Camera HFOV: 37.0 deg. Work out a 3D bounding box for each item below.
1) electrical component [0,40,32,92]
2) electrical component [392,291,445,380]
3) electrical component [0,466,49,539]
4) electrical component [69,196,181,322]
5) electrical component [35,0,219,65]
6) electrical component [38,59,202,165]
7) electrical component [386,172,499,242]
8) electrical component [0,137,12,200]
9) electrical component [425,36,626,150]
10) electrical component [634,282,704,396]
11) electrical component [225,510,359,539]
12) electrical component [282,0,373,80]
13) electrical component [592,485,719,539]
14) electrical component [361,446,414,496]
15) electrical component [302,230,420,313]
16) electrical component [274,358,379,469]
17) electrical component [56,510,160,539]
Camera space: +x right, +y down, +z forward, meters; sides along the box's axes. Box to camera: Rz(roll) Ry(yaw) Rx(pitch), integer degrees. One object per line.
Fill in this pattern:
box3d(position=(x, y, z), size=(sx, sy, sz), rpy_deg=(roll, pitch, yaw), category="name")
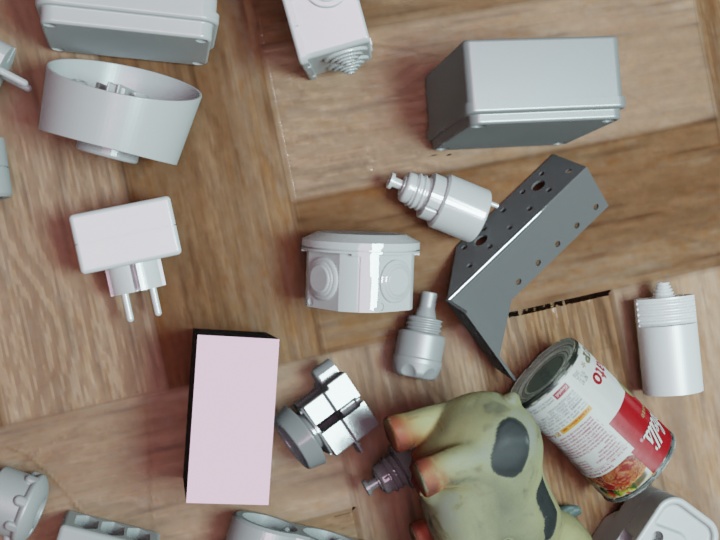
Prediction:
box3d(position=(-0.248, -0.135, 0.690), size=(0.077, 0.066, 0.047), rpy_deg=(27, 85, -9), category="electrical component")
box3d(position=(0.044, 0.046, 0.761), size=(0.035, 0.035, 0.061), rpy_deg=(12, 85, -10), category="electrical component")
box3d(position=(-0.239, 0.148, 0.702), size=(0.062, 0.048, 0.048), rpy_deg=(20, 86, -3), category="electrical component")
box3d(position=(-0.152, -0.005, 0.717), size=(0.066, 0.047, 0.076), rpy_deg=(-12, 93, -10), category="electrical component")
box3d(position=(-0.150, -0.175, 0.703), size=(0.113, 0.078, 0.057), rpy_deg=(4, 86, -11), category="electrical component")
box3d(position=(-0.156, -0.104, 0.694), size=(0.099, 0.099, 0.064), rpy_deg=(14, 94, -10), category="electrical component")
box3d(position=(0.056, -0.049, 0.760), size=(0.078, 0.040, 0.040), rpy_deg=(21, 86, -10), category="electrical component")
box3d(position=(-0.299, -0.075, 0.687), size=(0.138, 0.052, 0.073), rpy_deg=(-8, 91, -11), category="electrical component")
box3d(position=(0.109, -0.120, 0.736), size=(0.109, 0.109, 0.056), rpy_deg=(-4, 88, -11), category="electrical component")
box3d(position=(0.226, 0.049, 0.790), size=(0.043, 0.043, 0.081), rpy_deg=(-6, 91, -11), category="electrical component")
box3d(position=(-0.031, 0.219, 0.736), size=(0.138, 0.052, 0.073), rpy_deg=(17, 87, -10), category="electrical component")
box3d(position=(-0.025, -0.180, 0.717), size=(0.048, 0.099, 0.099), rpy_deg=(-15, 93, 2), category="electrical component")
box3d(position=(0.205, 0.207, 0.777), size=(0.054, 0.059, 0.095), rpy_deg=(37, 83, -8), category="electrical component")
box3d(position=(0.037, 0.133, 0.755), size=(0.078, 0.040, 0.040), rpy_deg=(-29, 95, -10), category="electrical component")
box3d(position=(0.000, 0.000, 0.730), size=(0.080, 0.080, 0.051), rpy_deg=(1, 95, -11), category="electrical component")
box3d(position=(-0.026, 0.104, 0.742), size=(0.055, 0.048, 0.066), rpy_deg=(-35, 96, -16), category="electrical component")
box3d(position=(-0.175, 0.208, 0.711), size=(0.066, 0.047, 0.076), rpy_deg=(17, 87, -10), category="electrical component")
